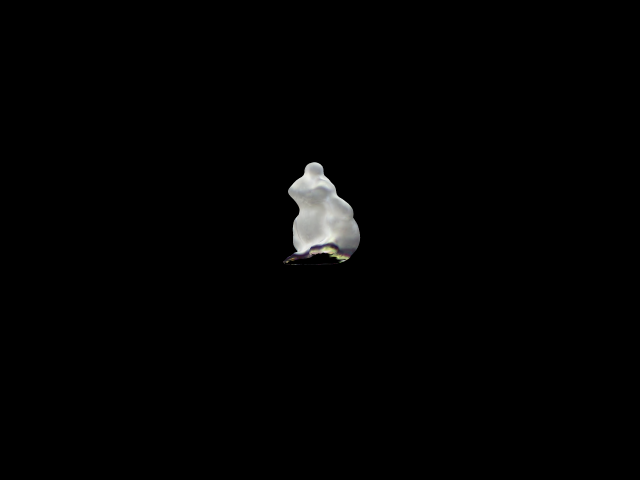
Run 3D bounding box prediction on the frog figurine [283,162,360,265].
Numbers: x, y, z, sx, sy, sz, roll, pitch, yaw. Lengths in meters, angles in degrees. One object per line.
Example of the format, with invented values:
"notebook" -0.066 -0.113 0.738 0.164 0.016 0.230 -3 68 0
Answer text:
"frog figurine" 0.003 -0.043 0.850 0.122 0.162 0.135 7 -18 -20
